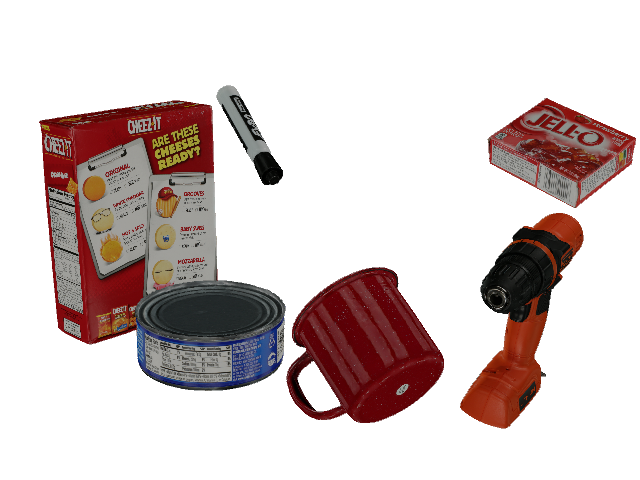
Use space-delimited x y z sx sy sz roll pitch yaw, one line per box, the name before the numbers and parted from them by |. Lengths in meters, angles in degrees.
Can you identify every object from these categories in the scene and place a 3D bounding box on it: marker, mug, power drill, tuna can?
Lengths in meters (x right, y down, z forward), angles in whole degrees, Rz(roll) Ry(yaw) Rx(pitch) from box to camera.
marker | -0.058 -0.086 0.870 0.020 0.020 0.121 0 41 -29
mug | 0.028 0.087 0.790 0.117 0.081 0.093 -35 -29 4
power drill | 0.184 0.080 0.999 0.057 0.188 0.184 24 30 24
tuna can | -0.063 0.054 0.613 0.086 0.034 0.086 1 19 0

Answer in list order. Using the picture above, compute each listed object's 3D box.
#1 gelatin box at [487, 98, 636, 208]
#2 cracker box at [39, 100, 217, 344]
gelatin box | 0.188 -0.071 0.839 0.073 0.030 0.089 -34 49 -28
cracker box | -0.186 -0.023 1.062 0.163 0.214 0.072 -16 21 -42
